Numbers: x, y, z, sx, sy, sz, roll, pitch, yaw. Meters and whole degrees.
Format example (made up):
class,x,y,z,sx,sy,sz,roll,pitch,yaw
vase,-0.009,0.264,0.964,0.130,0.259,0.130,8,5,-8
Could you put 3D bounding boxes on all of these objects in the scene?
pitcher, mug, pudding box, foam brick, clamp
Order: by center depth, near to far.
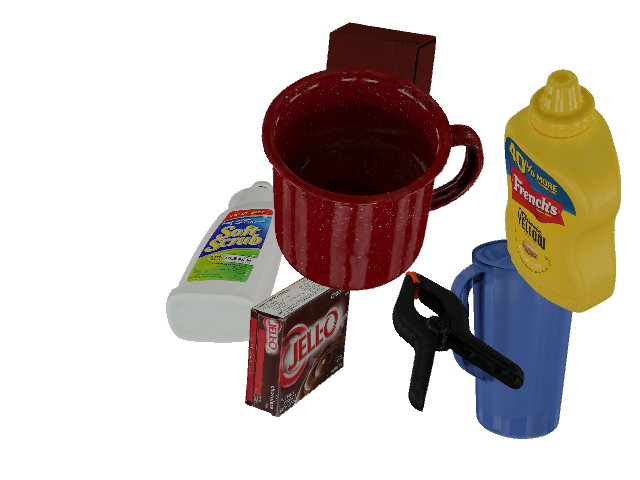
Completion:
class,x,y,z,sx,sy,sz,roll,pitch,yaw
mug,0.028,-0.031,0.553,0.117,0.093,0.081,-14,-37,-12
foam brick,0.049,-0.144,0.874,0.078,0.051,0.052,14,24,19
pudding box,-0.018,0.083,0.901,0.039,0.090,0.113,16,25,24
clamp,0.133,0.099,1.092,0.120,0.171,0.039,0,-44,-14
pitcher,0.248,0.128,1.369,0.149,0.243,0.144,5,17,17

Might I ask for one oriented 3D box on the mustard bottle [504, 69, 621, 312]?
class,x,y,z,sx,sy,sz,roll,pitch,yaw
mustard bottle,0.166,-0.040,0.736,0.058,0.191,0.096,-26,50,-11

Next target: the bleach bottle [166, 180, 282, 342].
class,x,y,z,sx,sy,sz,roll,pitch,yaw
bleach bottle,-0.094,0.010,1.200,0.102,0.068,0.250,1,35,8
